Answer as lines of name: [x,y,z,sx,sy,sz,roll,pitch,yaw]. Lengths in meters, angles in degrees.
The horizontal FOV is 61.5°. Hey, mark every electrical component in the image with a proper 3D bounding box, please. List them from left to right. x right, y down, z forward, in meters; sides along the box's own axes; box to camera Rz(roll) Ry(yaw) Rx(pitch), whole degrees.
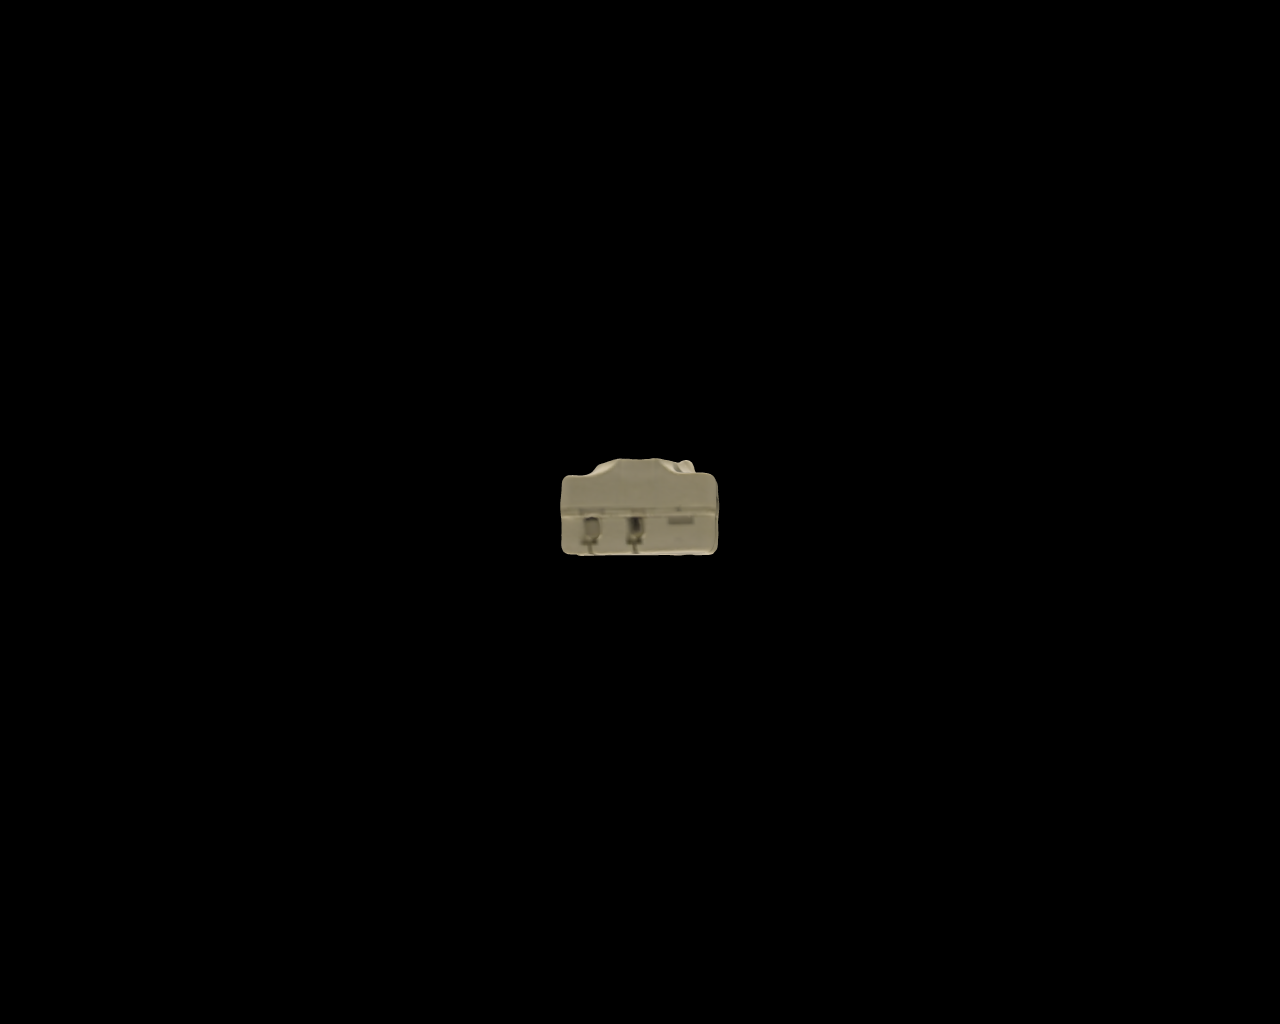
electrical component: [0.001,-0.003,0.650,0.089,0.055,0.050,0,-4,7]
